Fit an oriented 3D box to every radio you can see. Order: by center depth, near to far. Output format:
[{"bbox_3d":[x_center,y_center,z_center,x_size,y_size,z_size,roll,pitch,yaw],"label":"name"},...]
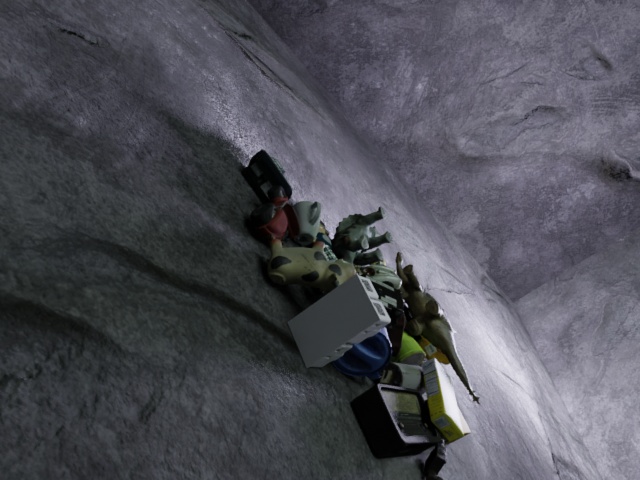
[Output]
[{"bbox_3d":[0.173,0.393,1.167,0.229,0.073,0.131,26,33,-51],"label":"radio"}]

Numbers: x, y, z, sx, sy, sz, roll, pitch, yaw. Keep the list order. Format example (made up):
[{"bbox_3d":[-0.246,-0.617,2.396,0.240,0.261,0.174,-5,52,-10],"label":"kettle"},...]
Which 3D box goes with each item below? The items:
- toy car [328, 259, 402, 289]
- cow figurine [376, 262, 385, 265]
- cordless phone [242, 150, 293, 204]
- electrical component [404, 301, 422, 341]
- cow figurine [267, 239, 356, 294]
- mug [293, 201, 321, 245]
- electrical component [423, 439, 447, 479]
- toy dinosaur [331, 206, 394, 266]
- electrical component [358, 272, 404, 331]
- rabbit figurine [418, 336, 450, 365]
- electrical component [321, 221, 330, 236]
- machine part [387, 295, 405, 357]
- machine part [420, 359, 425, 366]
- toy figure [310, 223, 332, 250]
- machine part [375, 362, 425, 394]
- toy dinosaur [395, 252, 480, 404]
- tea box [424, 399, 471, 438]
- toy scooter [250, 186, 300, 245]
[{"bbox_3d":[0.093,0.085,1.264,0.202,0.056,0.074,9,22,-14],"label":"toy car"},{"bbox_3d":[0.191,0.122,1.680,0.098,0.068,0.167,19,37,-48],"label":"cow figurine"},{"bbox_3d":[-0.119,-0.166,1.457,0.146,0.089,0.184,54,16,4],"label":"cordless phone"},{"bbox_3d":[0.249,0.249,1.582,0.119,0.075,0.047,62,20,17],"label":"electrical component"},{"bbox_3d":[-0.017,0.068,1.166,0.195,0.085,0.127,5,47,-3],"label":"cow figurine"},{"bbox_3d":[-0.031,-0.045,1.414,0.080,0.109,0.107,31,40,-30],"label":"mug"},{"bbox_3d":[0.263,0.503,1.202,0.045,0.078,0.102,31,13,8],"label":"electrical component"},{"bbox_3d":[0.090,0.017,1.522,0.131,0.192,0.405,63,34,-8],"label":"toy dinosaur"},{"bbox_3d":[0.118,0.135,1.162,0.115,0.058,0.134,24,20,-1],"label":"electrical component"},{"bbox_3d":[0.359,0.304,1.682,0.162,0.122,0.173,48,2,-21],"label":"rabbit figurine"},{"bbox_3d":[-0.005,-0.039,1.572,0.094,0.021,0.063,47,19,-22],"label":"electrical component"},{"bbox_3d":[0.164,0.201,1.351,0.056,0.179,0.179,4,34,-7],"label":"machine part"},{"bbox_3d":[0.282,0.345,1.545,0.138,0.039,0.084,43,17,-21],"label":"machine part"},{"bbox_3d":[-0.003,-0.003,1.473,0.155,0.058,0.064,-106,-176,-49],"label":"toy figure"},{"bbox_3d":[0.205,0.343,1.319,0.243,0.079,0.079,23,35,-54],"label":"machine part"},{"bbox_3d":[0.311,0.226,1.489,0.198,0.105,0.472,37,27,-50],"label":"toy dinosaur"},{"bbox_3d":[0.308,0.459,1.364,0.169,0.068,0.098,25,34,-54],"label":"tea box"},{"bbox_3d":[-0.099,-0.041,1.297,0.184,0.075,0.135,-69,139,-58],"label":"toy scooter"}]
